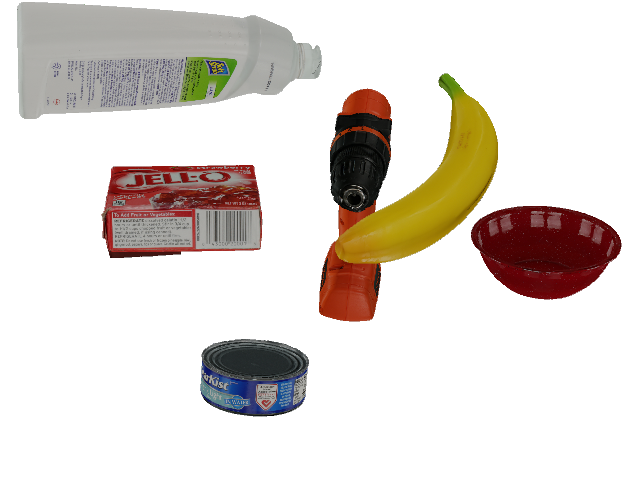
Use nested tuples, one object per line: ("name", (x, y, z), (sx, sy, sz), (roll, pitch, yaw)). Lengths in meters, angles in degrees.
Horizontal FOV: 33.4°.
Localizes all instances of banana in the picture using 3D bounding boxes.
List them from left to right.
("banana", (0.079, -0.040, 0.741), (0.070, 0.037, 0.197), (22, 49, 13))

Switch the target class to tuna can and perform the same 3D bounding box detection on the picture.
("tuna can", (-0.053, 0.109, 0.852), (0.086, 0.034, 0.086), (5, 14, -1))

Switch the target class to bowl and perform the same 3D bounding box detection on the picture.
("bowl", (0.246, 0.019, 1.177), (0.162, 0.055, 0.162), (-1, 27, 0))

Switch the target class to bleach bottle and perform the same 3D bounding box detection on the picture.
("bleach bottle", (-0.125, -0.149, 0.900), (0.250, 0.068, 0.103), (-1, -28, -15))

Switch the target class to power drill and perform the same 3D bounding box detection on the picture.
("power drill", (0.033, -0.023, 0.962), (0.057, 0.188, 0.184), (8, 32, 4))

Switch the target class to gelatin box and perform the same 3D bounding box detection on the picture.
("gelatin box", (-0.081, -0.021, 0.627), (0.089, 0.030, 0.073), (-1, 23, -7))

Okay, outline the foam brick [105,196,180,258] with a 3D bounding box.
("foam brick", (-0.189, -0.016, 1.140), (0.078, 0.051, 0.053), (-3, 24, -16))
